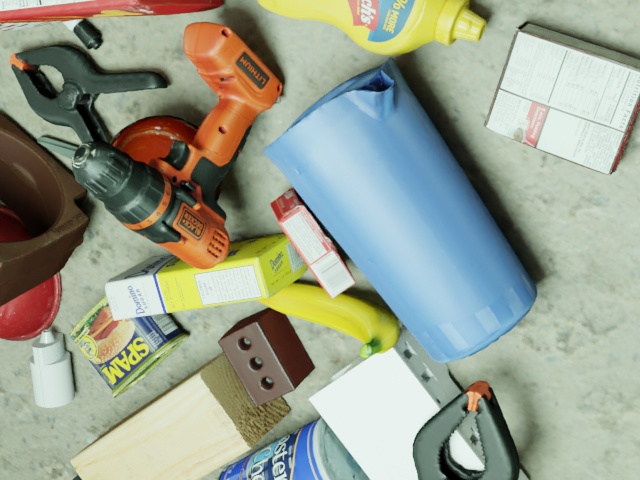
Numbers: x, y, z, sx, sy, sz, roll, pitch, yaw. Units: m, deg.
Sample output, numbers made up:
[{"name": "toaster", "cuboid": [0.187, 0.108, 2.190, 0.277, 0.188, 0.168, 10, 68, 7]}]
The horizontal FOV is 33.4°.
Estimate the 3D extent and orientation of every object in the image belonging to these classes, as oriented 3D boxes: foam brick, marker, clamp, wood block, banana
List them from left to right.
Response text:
[{"name": "marker", "cuboid": [-0.256, -0.230, 1.035, 0.121, 0.020, 0.020, 46, 120, 4]}, {"name": "clamp", "cuboid": [-0.235, -0.129, 1.045, 0.172, 0.039, 0.120, 24, 100, 22]}, {"name": "wood block", "cuboid": [-0.144, 0.199, 1.090, 0.206, 0.090, 0.090, -35, 90, 30]}, {"name": "foam brick", "cuboid": [-0.052, 0.111, 1.038, 0.053, 0.051, 0.078, -28, 94, 30]}, {"name": "banana", "cuboid": [0.015, 0.067, 0.970, 0.198, 0.069, 0.037, 19, 97, 55]}, {"name": "clamp", "cuboid": [0.112, 0.220, 0.936, 0.165, 0.036, 0.210, 8, 108, 23]}]

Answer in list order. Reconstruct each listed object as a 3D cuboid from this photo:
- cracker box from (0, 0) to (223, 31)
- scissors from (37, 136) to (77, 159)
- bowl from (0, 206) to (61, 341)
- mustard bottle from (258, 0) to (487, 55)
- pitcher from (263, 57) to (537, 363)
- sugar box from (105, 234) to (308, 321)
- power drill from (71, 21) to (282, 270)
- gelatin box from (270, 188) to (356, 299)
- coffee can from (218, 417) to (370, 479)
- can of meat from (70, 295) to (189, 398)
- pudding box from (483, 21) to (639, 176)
[{"name": "cracker box", "cuboid": [-0.214, -0.222, 0.922, 0.214, 0.164, 0.072, -2, 101, 19]}, {"name": "scissors", "cuboid": [-0.189, -0.083, 1.057, 0.202, 0.016, 0.096, 35, 117, 11]}, {"name": "bowl", "cuboid": [-0.363, 0.044, 1.159, 0.162, 0.055, 0.162, 9, 111, 23]}, {"name": "mustard bottle", "cuboid": [0.047, -0.206, 0.880, 0.192, 0.058, 0.096, 25, 108, 15]}, {"name": "pitcher", "cuboid": [0.068, -0.019, 0.905, 0.145, 0.149, 0.243, -35, 94, 15]}, {"name": "sugar box", "cuboid": [-0.108, 0.034, 1.015, 0.176, 0.093, 0.048, -7, 103, 26]}, {"name": "power drill", "cuboid": [-0.115, -0.088, 0.907, 0.057, 0.184, 0.187, 13, 72, 35]}, {"name": "gelatin box", "cuboid": [-0.006, 0.001, 0.956, 0.030, 0.073, 0.089, -34, 106, 2]}, {"name": "coffee can", "cuboid": [-0.018, 0.239, 1.037, 0.141, 0.102, 0.103, -33, 92, 30]}, {"name": "can of meat", "cuboid": [-0.199, 0.099, 1.101, 0.102, 0.057, 0.084, -41, 85, 29]}, {"name": "pudding box", "cuboid": [0.198, -0.113, 0.853, 0.113, 0.039, 0.090, 22, 114, 14]}]
